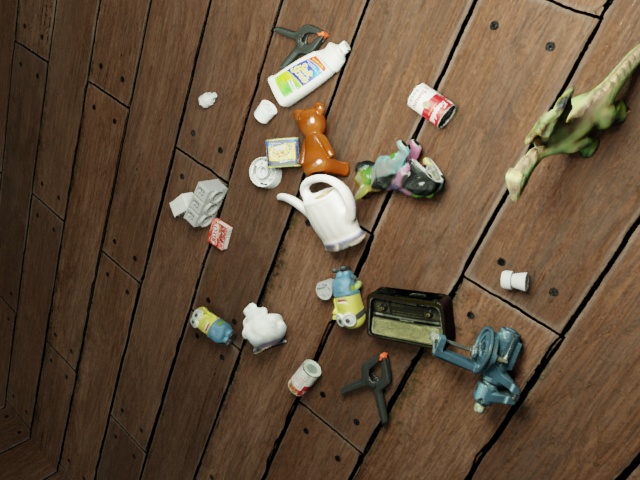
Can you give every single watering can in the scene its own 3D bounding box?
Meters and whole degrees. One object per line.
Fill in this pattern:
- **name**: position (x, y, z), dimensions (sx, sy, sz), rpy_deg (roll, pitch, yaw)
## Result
- **watering can**: position (0.004, -0.073, 1.449), dimensions (0.346, 0.105, 0.223), rpy_deg (-8, 112, 59)

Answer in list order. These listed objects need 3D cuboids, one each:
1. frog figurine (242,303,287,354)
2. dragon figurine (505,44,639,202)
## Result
- **frog figurine**: position (-0.185, 0.270, 1.647), dimensions (0.137, 0.121, 0.161), rpy_deg (-24, 76, 2)
- **dragon figurine**: position (0.503, -0.245, 1.006), dimensions (0.123, 0.244, 0.402), rpy_deg (44, 123, 23)
